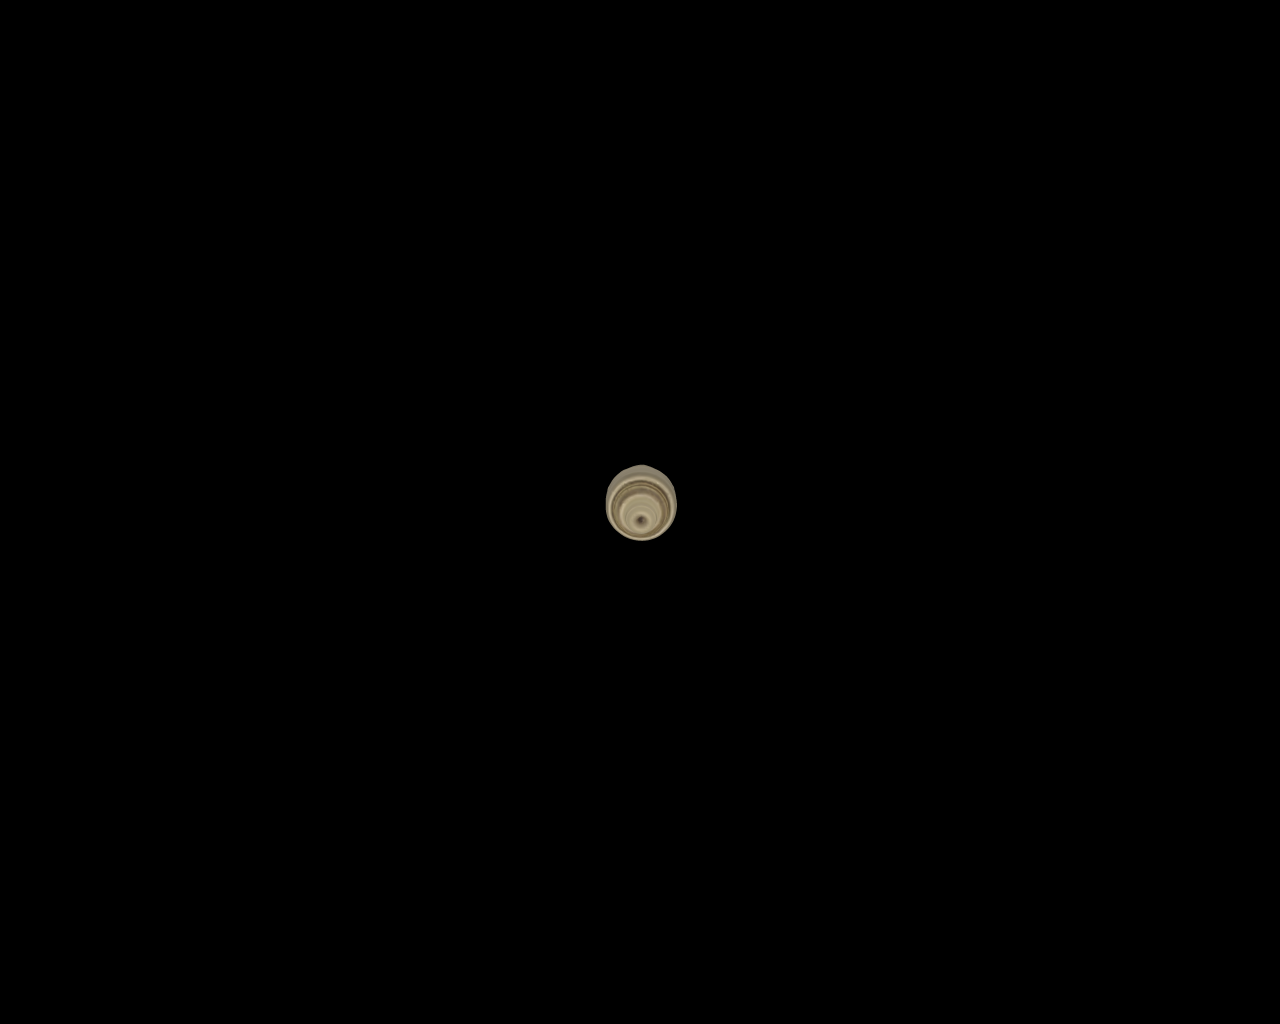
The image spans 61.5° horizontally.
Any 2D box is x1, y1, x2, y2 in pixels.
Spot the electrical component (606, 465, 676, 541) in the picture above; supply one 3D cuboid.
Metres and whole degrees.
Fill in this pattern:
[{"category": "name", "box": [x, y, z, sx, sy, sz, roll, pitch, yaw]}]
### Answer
[{"category": "electrical component", "box": [0.001, -0.003, 0.650, 0.043, 0.043, 0.062, 0, 16, 0]}]
